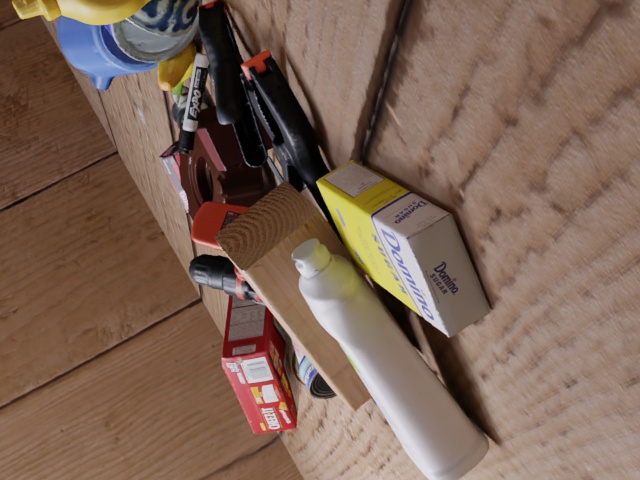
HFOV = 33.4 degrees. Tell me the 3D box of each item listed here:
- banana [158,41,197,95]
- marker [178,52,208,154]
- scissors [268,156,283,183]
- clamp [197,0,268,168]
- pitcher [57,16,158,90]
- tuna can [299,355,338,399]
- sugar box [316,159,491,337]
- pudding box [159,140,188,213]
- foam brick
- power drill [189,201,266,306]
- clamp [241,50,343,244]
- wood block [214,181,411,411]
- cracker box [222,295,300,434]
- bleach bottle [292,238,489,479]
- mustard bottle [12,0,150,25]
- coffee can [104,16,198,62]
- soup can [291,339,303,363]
[{"bbox_3d":[-0.169,-0.211,1.283,0.198,0.037,0.069,-106,18,-84],"label":"banana"},{"bbox_3d":[-0.150,-0.162,1.274,0.020,0.020,0.121,-143,64,-65],"label":"marker"},{"bbox_3d":[-0.008,0.002,1.225,0.202,0.016,0.096,57,168,21],"label":"scissors"},{"bbox_3d":[-0.087,-0.157,1.058,0.120,0.039,0.171,75,-177,-61],"label":"clamp"},{"bbox_3d":[-0.268,-0.290,1.419,0.149,0.145,0.243,53,169,-21],"label":"pitcher"},{"bbox_3d":[0.017,0.154,1.301,0.034,0.086,0.086,55,167,35],"label":"tuna can"},{"bbox_3d":[0.061,0.002,0.847,0.093,0.048,0.176,64,170,-25],"label":"sugar box"},{"bbox_3d":[-0.180,-0.103,1.537,0.090,0.039,0.113,66,-155,-17],"label":"pudding box"},{"bbox_3d":[-0.082,-0.111,1.122,0.051,0.078,0.053,65,169,-11],"label":"foam brick"},{"bbox_3d":[-0.090,0.021,1.263,0.184,0.057,0.187,10,159,16],"label":"power drill"},{"bbox_3d":[-0.017,-0.082,1.013,0.165,0.036,0.210,47,166,45],"label":"clamp"},{"bbox_3d":[-0.001,0.056,1.034,0.206,0.091,0.090,55,174,-32],"label":"wood block"},{"bbox_3d":[-0.078,0.134,1.486,0.213,0.072,0.164,-89,-14,-47],"label":"cracker box"},{"bbox_3d":[0.055,0.103,0.954,0.250,0.068,0.103,55,174,-25],"label":"bleach bottle"},{"bbox_3d":[-0.184,-0.247,0.956,0.096,0.191,0.058,59,169,12],"label":"mustard bottle"},{"bbox_3d":[-0.209,-0.278,1.216,0.140,0.102,0.103,50,164,46],"label":"coffee can"},{"bbox_3d":[0.000,0.131,1.356,0.069,0.068,0.102,49,161,47],"label":"soup can"}]
